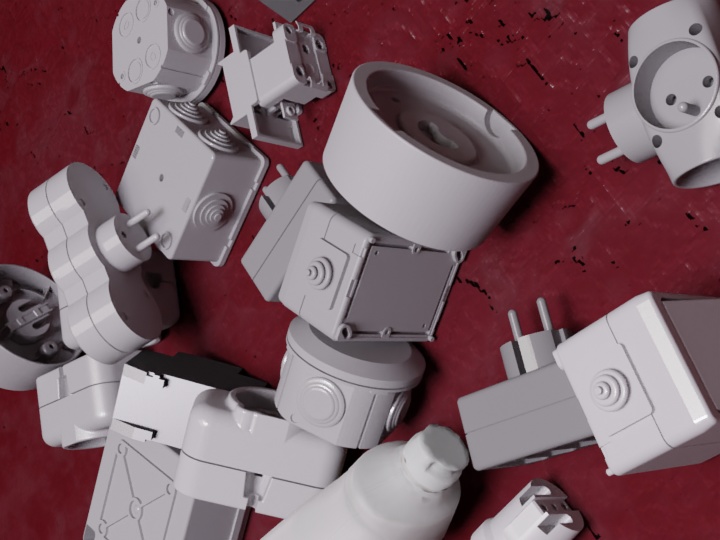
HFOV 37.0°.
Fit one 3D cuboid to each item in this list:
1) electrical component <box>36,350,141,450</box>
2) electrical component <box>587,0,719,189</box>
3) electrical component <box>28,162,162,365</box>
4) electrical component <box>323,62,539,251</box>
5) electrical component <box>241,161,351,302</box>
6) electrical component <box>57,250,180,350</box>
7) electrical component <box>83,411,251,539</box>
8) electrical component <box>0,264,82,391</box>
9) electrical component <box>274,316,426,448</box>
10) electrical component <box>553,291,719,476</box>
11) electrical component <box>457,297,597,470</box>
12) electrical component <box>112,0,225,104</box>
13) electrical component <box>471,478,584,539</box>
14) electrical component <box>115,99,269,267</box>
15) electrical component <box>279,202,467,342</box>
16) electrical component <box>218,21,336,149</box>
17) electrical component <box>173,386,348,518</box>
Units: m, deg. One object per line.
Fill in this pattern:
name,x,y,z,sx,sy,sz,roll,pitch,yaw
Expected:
electrical component,-0.199,0.101,0.810,0.095,0.054,0.059,-23,71,41
electrical component,0.141,-0.075,0.502,0.079,0.044,0.077,-25,70,40
electrical component,-0.166,-0.014,0.725,0.074,0.052,0.138,-31,72,18
electrical component,0.032,-0.054,0.566,0.108,0.108,0.060,52,127,33
electrical component,-0.038,-0.034,0.671,0.083,0.047,0.075,-55,53,27
electrical component,-0.179,0.027,0.798,0.095,0.054,0.059,-22,72,41
electrical component,-0.132,0.162,0.740,0.109,0.056,0.108,26,105,42
electrical component,-0.268,0.045,0.851,0.064,0.099,0.099,-45,58,40
electrical component,-0.007,0.060,0.612,0.080,0.080,0.051,35,116,40
electrical component,0.135,0.047,0.463,0.061,0.096,0.061,-39,62,35
electrical component,0.093,0.052,0.538,0.083,0.047,0.075,-27,68,40
electrical component,-0.138,-0.160,0.774,0.080,0.051,0.080,-4,84,44
electrical component,0.085,0.134,0.545,0.046,0.040,0.040,-52,54,20
electrical component,-0.120,-0.062,0.750,0.100,0.048,0.099,43,116,36
electrical component,0.000,0.000,0.597,0.061,0.096,0.061,32,109,41
electrical component,-0.052,-0.124,0.695,0.064,0.042,0.081,-26,70,38
electrical component,-0.058,0.107,0.646,0.053,0.095,0.059,-103,27,-79
